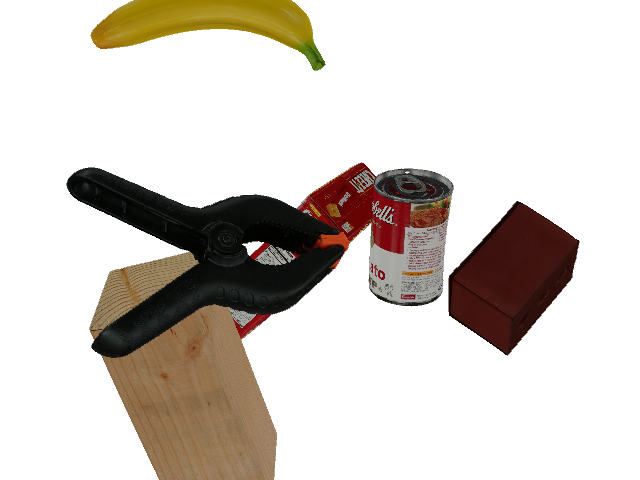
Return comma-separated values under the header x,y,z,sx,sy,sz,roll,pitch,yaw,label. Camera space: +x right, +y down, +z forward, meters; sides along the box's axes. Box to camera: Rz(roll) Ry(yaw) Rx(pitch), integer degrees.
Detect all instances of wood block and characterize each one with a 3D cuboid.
x,y,z,sx,sy,sz,roll,pitch,yaw,label
-0.109,0.124,0.903,0.090,0.206,0.091,-13,29,9,wood block

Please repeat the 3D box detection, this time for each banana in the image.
x,y,z,sx,sy,sz,roll,pitch,yaw,label
-0.092,-0.187,0.903,0.198,0.069,0.037,5,-33,0,banana

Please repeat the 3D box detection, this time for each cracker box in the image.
x,y,z,sx,sy,sz,roll,pitch,yaw,label
-0.029,0.013,1.260,0.214,0.072,0.164,-43,-2,30,cracker box

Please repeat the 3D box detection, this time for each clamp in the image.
x,y,z,sx,sy,sz,roll,pitch,yaw,label
-0.069,0.001,0.639,0.171,0.120,0.039,-9,-21,-31,clamp

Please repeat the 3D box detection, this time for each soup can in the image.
x,y,z,sx,sy,sz,roll,pitch,yaw,label
0.077,-0.003,0.925,0.068,0.102,0.068,1,26,-1,soup can

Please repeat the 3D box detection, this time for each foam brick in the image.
x,y,z,sx,sy,sz,roll,pitch,yaw,label
0.128,0.025,0.710,0.051,0.078,0.053,34,-23,25,foam brick
